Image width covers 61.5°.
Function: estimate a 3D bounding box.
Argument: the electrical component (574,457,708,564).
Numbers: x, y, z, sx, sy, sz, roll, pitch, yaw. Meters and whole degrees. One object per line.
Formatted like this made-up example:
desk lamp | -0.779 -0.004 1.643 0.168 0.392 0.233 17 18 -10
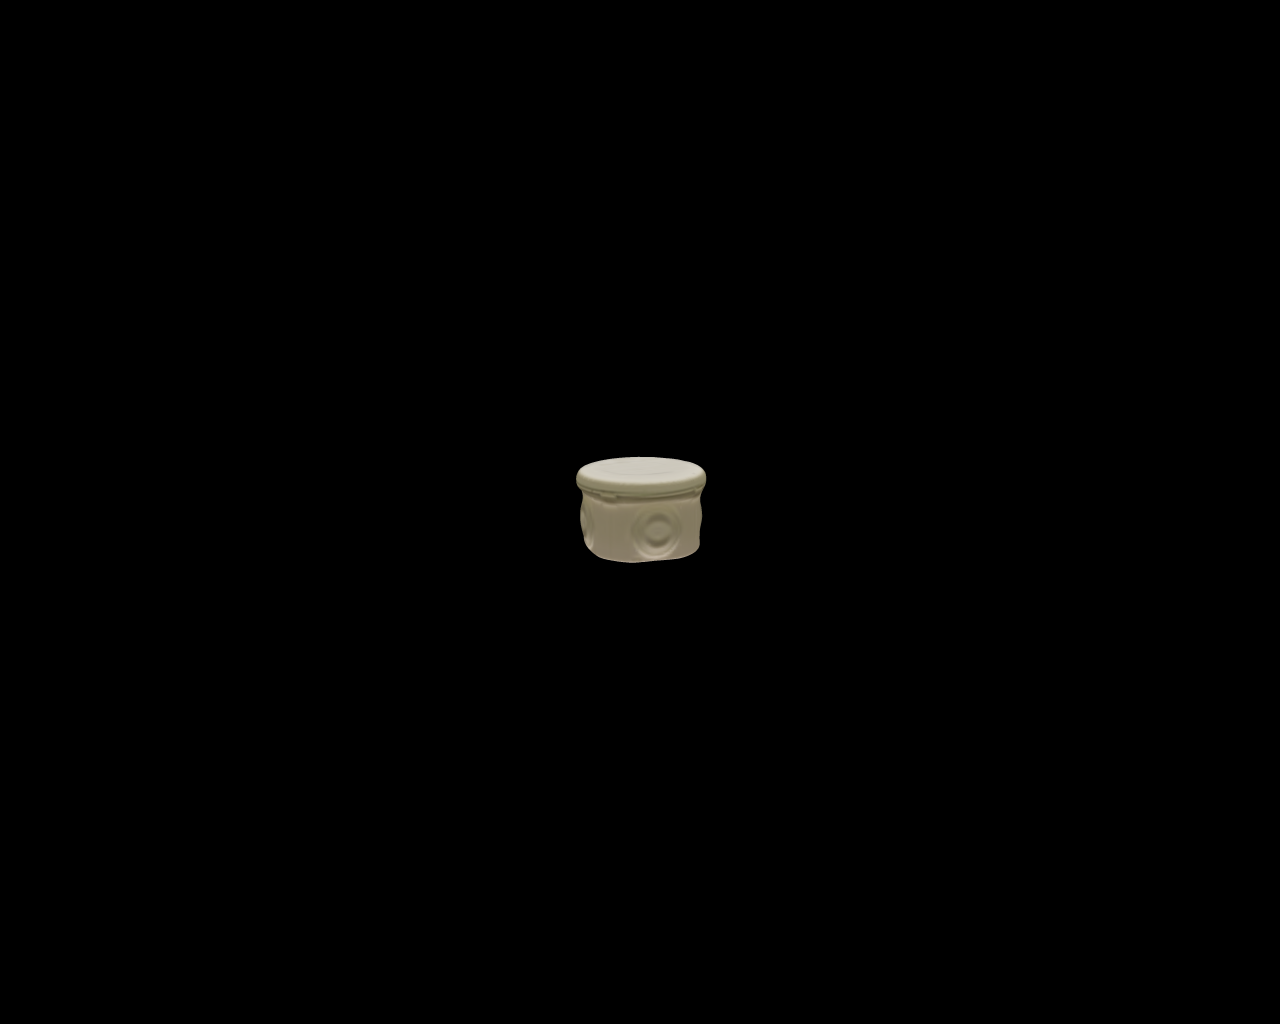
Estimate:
electrical component | 0.001 -0.003 0.650 0.080 0.051 0.080 0 14 0
